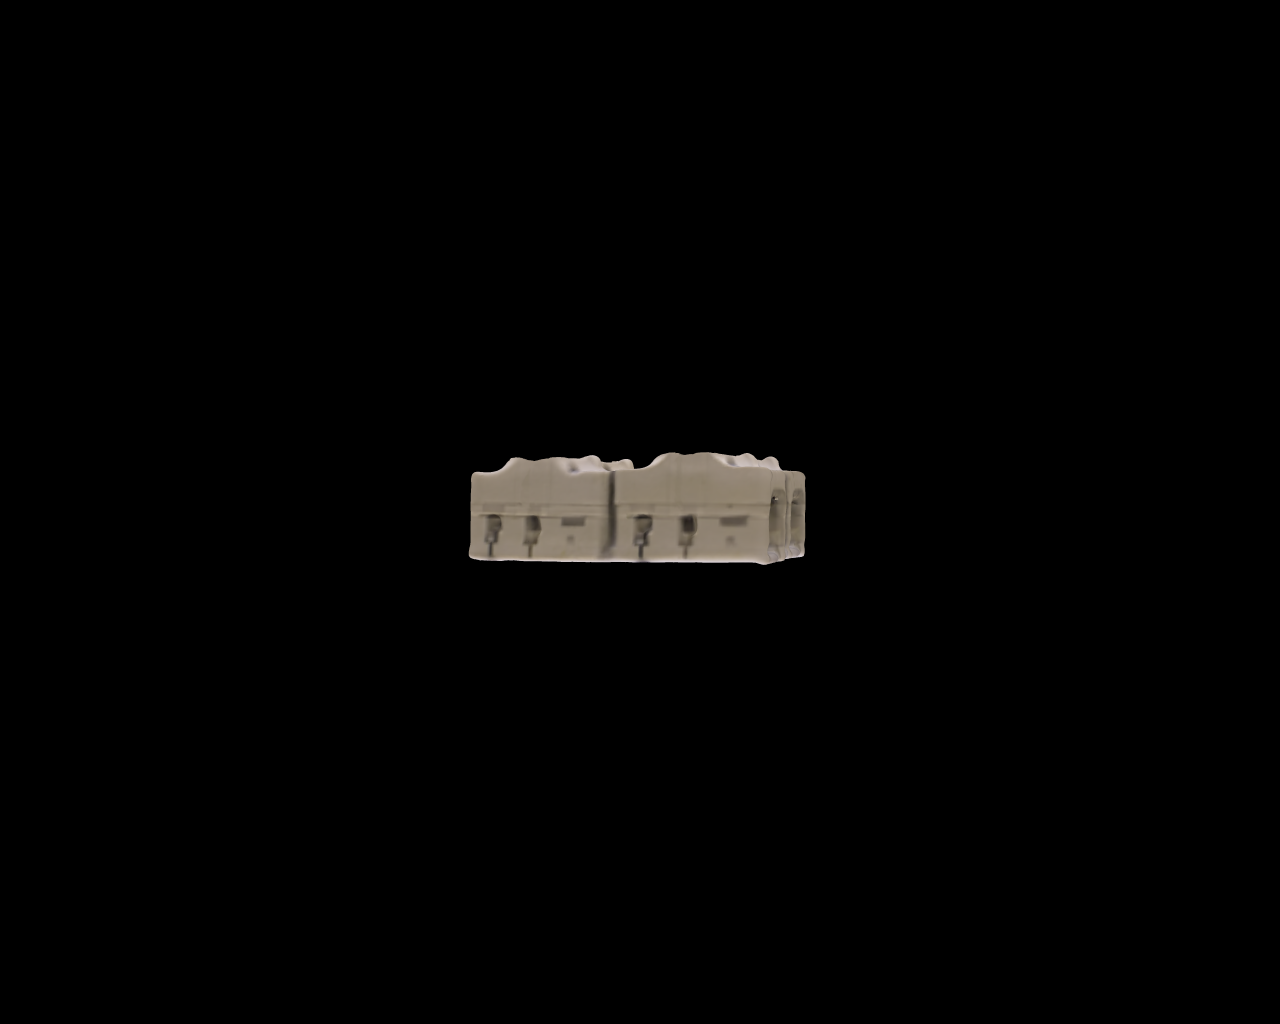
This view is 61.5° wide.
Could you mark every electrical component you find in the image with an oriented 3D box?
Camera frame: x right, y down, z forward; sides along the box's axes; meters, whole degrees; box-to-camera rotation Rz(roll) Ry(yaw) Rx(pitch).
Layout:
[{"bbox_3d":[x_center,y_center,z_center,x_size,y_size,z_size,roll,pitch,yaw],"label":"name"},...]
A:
[{"bbox_3d":[0.001,-0.003,0.650,0.186,0.060,0.105,0,0,21],"label":"electrical component"}]
